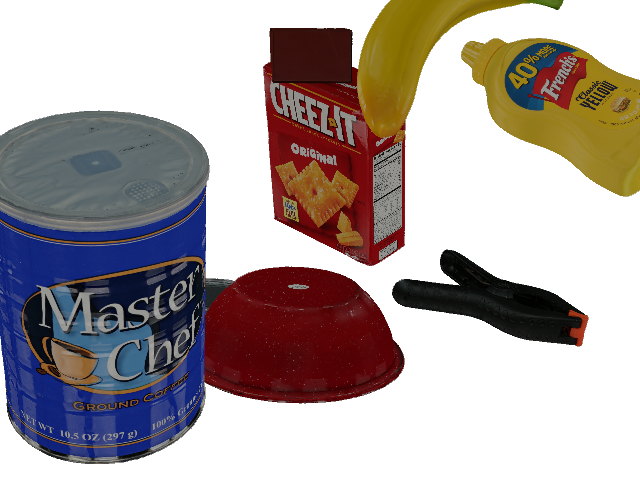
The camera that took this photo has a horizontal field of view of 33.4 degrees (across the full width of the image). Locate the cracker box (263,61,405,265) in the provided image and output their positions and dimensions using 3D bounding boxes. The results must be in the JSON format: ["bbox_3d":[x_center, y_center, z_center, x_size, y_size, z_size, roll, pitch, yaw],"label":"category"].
[{"bbox_3d":[0.016,-0.095,1.235,0.164,0.214,0.072,27,46,35],"label":"cracker box"}]

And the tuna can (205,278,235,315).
[{"bbox_3d":[-0.096,0.064,0.976,0.086,0.034,0.086,6,16,-2],"label":"tuna can"}]

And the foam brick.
[{"bbox_3d":[-0.009,-0.178,1.028,0.078,0.051,0.053,0,13,-4],"label":"foam brick"}]

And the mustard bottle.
[{"bbox_3d":[0.194,-0.114,0.861,0.192,0.096,0.058,34,-25,29],"label":"mustard bottle"}]

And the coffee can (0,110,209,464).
[{"bbox_3d":[-0.106,0.022,0.519,0.103,0.140,0.103,3,33,-2],"label":"coffee can"}]

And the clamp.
[{"bbox_3d":[0.162,0.051,0.982,0.172,0.039,0.120,18,30,16],"label":"clamp"}]

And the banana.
[{"bbox_3d":[0.071,-0.128,0.631,0.070,0.037,0.197,33,52,23],"label":"banana"}]

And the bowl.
[{"bbox_3d":[-0.018,0.059,0.770,0.162,0.055,0.162,2,17,-1],"label":"bowl"}]
